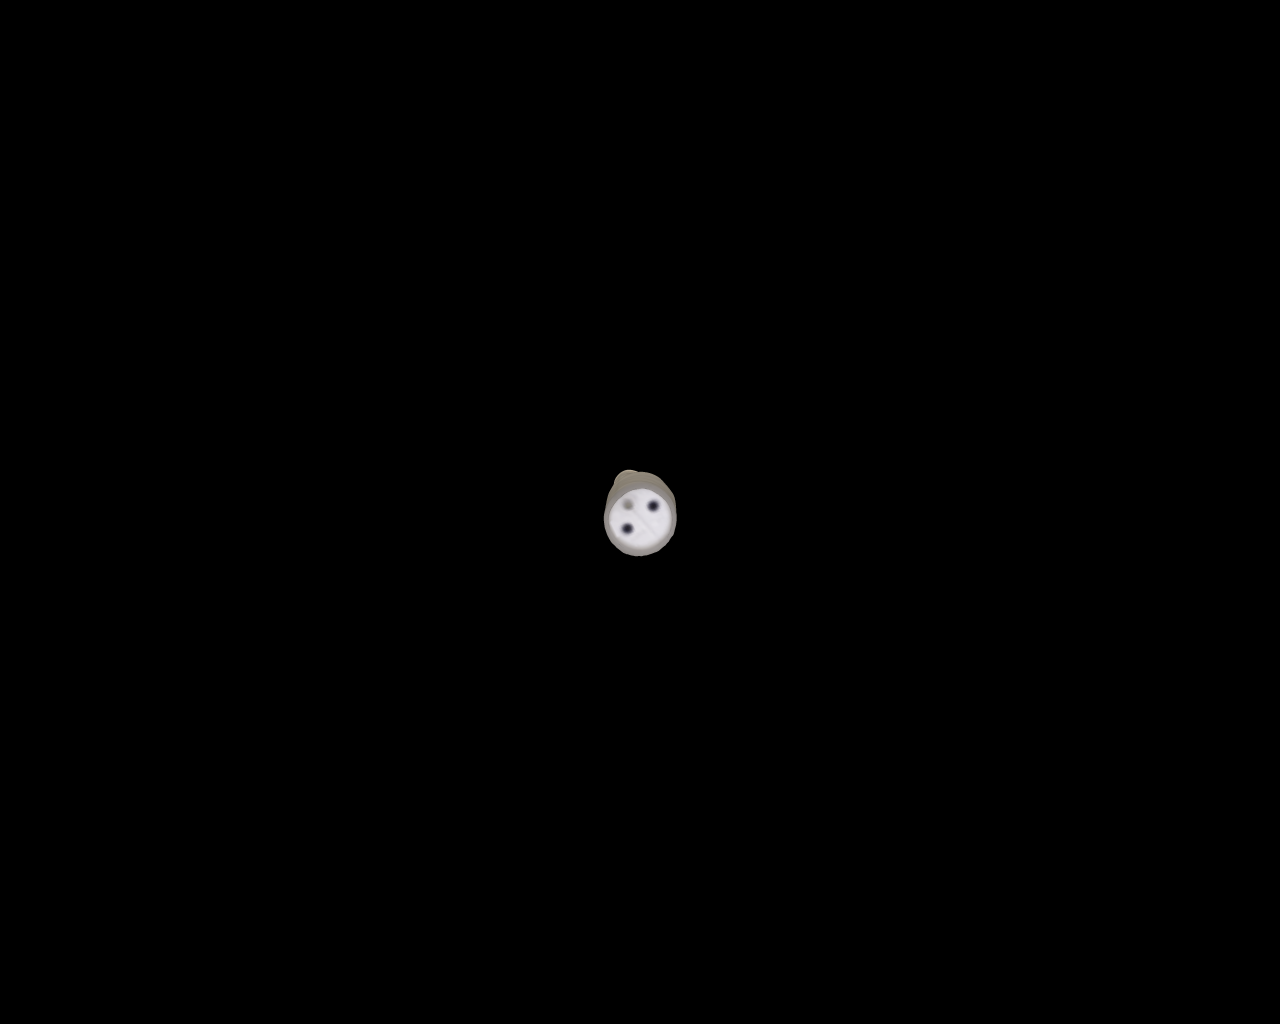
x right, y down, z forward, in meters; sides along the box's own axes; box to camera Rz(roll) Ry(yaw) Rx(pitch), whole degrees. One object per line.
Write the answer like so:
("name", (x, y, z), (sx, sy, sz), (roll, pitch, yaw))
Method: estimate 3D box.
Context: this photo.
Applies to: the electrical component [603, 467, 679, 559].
("electrical component", (0.001, -0.003, 0.650), (0.043, 0.043, 0.081), (0, 12, 0))
